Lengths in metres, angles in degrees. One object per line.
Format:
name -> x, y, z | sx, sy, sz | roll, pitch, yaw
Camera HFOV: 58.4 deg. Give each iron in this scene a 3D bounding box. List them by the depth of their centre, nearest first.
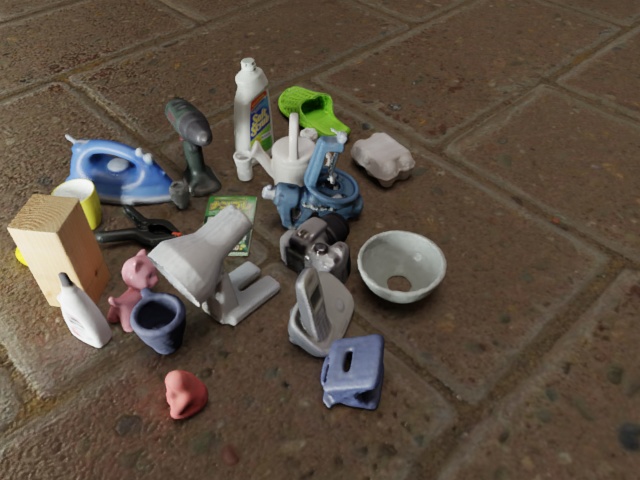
iron -> -0.440, -0.165, 1.277 | 0.258, 0.141, 0.118 | 7, 46, 8

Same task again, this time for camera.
camera -> 0.010, 0.004, 1.133 | 0.142, 0.101, 0.137 | 29, 52, 26

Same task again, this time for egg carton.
egg carton -> 0.145, -0.192, 1.350 | 0.107, 0.069, 0.150 | -27, 51, -24

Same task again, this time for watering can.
watering can -> -0.063, -0.186, 1.257 | 0.173, 0.194, 0.100 | -15, 47, -14

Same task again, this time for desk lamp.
desk lamp -> -0.182, 0.050, 1.009 | 0.117, 0.214, 0.204 | 33, 54, 29

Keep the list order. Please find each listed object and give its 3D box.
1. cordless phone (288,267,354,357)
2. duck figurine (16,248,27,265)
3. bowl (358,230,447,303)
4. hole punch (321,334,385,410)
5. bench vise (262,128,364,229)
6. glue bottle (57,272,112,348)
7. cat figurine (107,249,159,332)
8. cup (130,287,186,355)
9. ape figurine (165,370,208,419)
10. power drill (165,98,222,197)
cordless phone -> 0.002, 0.096, 0.981 | 0.094, 0.185, 0.148 | 13, 47, 14
duck figurine -> -0.582, -0.002, 1.154 | 0.078, 0.086, 0.104 | -29, 51, -25
bowl -> 0.153, 0.063, 1.091 | 0.167, 0.075, 0.167 | 0, 45, 0
hole punch -> 0.054, 0.211, 0.933 | 0.101, 0.091, 0.108 | 6, 45, 7
bench vise -> -0.009, -0.117, 1.170 | 0.208, 0.220, 0.121 | -19, 48, -17
glue bottle -> -0.412, 0.113, 0.976 | 0.078, 0.173, 0.037 | 18, 48, 18
cat figurine -> -0.339, 0.083, 1.045 | 0.067, 0.118, 0.128 | 19, 48, 19
cup -> -0.279, 0.145, 0.998 | 0.092, 0.095, 0.117 | -25, 50, -22
ape figurine -> -0.219, 0.237, 0.908 | 0.076, 0.092, 0.078 | 5, 45, 6
power drill -> -0.276, -0.205, 1.268 | 0.076, 0.208, 0.229 | -22, 49, -20
